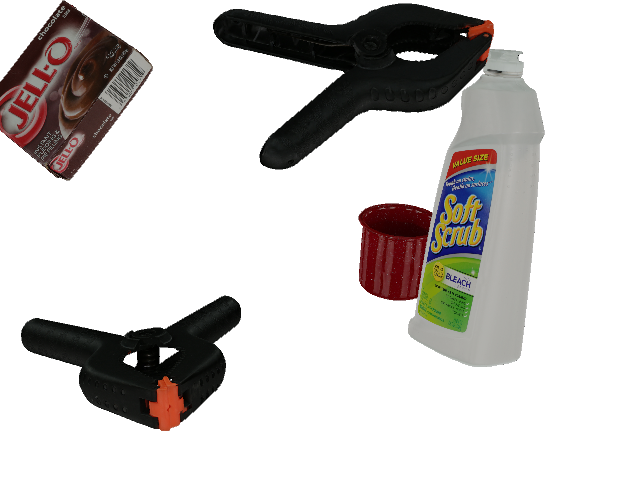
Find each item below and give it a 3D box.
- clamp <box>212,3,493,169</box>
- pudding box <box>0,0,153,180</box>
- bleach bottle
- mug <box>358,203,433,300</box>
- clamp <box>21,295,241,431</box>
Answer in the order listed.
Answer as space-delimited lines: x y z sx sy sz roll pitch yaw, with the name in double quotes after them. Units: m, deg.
0.026 -0.098 0.642 0.171 0.120 0.039 -7 -28 -6 "clamp"
-0.195 -0.116 0.819 0.090 0.113 0.039 36 -4 28 "pudding box"
0.131 -0.030 0.874 0.067 0.251 0.103 -5 16 -32 "bleach bottle"
0.098 0.015 1.187 0.117 0.081 0.093 5 25 3 "mug"
-0.109 0.078 0.732 0.164 0.036 0.210 -9 13 -21 "clamp"
